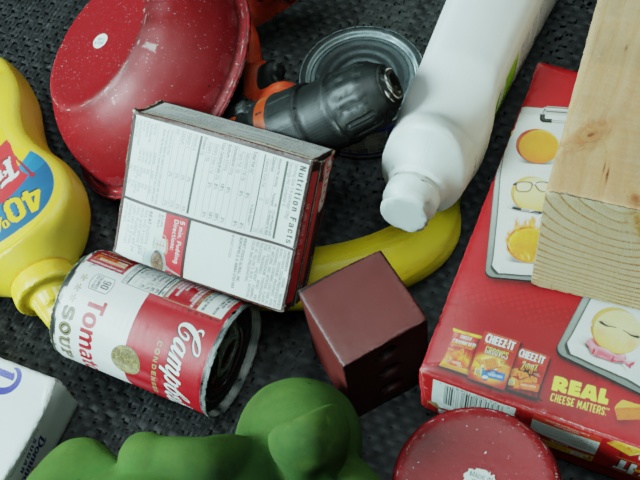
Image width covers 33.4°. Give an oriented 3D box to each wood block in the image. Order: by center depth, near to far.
[{"bbox_3d":[0.179,-0.075,0.554,0.090,0.091,0.206,14,62,13],"label":"wood block"}]

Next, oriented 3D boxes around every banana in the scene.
[{"bbox_3d":[0.003,0.012,0.643,0.197,0.037,0.069,-14,42,-2],"label":"banana"}]

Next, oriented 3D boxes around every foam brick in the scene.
[{"bbox_3d":[0.026,0.053,0.591,0.053,0.078,0.051,-27,60,-8],"label":"foam brick"}]

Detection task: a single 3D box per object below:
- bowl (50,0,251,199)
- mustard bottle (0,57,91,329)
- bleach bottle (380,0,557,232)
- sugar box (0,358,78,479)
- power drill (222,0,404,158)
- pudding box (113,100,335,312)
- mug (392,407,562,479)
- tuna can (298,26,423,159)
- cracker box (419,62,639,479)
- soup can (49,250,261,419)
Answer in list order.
[{"bbox_3d":[-0.118,-0.109,0.666,0.162,0.055,0.162,-24,52,34],"label":"bowl"},{"bbox_3d":[-0.198,-0.022,0.671,0.096,0.058,0.192,-34,63,0],"label":"mustard bottle"},{"bbox_3d":[0.094,-0.112,0.641,0.068,0.102,0.250,19,56,11],"label":"bleach bottle"},{"bbox_3d":[-0.241,0.098,0.619,0.176,0.048,0.093,16,64,17],"label":"sugar box"},{"bbox_3d":[-0.030,-0.114,0.664,0.185,0.057,0.187,-21,50,31],"label":"power drill"},{"bbox_3d":[-0.055,-0.020,0.595,0.113,0.039,0.090,17,109,15],"label":"pudding box"},{"bbox_3d":[0.080,0.144,0.532,0.093,0.081,0.117,-13,61,0],"label":"mug"},{"bbox_3d":[0.029,-0.098,0.698,0.086,0.034,0.086,-3,61,5],"label":"tuna can"},{"bbox_3d":[0.167,0.020,0.596,0.164,0.072,0.213,17,64,15],"label":"cracker box"},{"bbox_3d":[-0.093,0.052,0.612,0.102,0.068,0.068,19,65,16],"label":"soup can"}]
